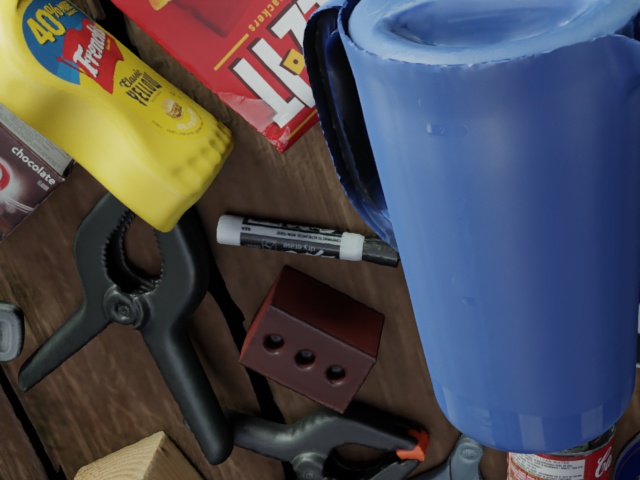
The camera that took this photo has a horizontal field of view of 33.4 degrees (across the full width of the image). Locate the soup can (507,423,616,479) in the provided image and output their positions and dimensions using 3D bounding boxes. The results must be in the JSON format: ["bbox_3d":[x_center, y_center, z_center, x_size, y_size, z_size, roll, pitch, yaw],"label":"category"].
[{"bbox_3d":[0.154,0.156,0.698,0.068,0.068,0.102,3,119,10],"label":"soup can"}]

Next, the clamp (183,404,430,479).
[{"bbox_3d":[-0.012,0.149,0.746,0.172,0.039,0.120,-23,108,17],"label":"clamp"}]

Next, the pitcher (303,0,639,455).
[{"bbox_3d":[0.086,-0.017,0.524,0.145,0.149,0.243,-14,124,-2],"label":"pitcher"}]

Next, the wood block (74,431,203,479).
[{"bbox_3d":[-0.101,0.257,0.793,0.090,0.090,0.206,-27,110,23],"label":"wood block"}]

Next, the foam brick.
[{"bbox_3d":[-0.005,0.064,0.688,0.078,0.051,0.053,26,120,-4],"label":"foam brick"}]

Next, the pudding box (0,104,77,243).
[{"bbox_3d":[-0.224,-0.056,0.671,0.090,0.039,0.113,-38,113,26],"label":"pudding box"}]

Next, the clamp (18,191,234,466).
[{"bbox_3d":[-0.131,0.042,0.708,0.165,0.036,0.210,11,115,16],"label":"clamp"}]

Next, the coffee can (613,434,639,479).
[{"bbox_3d":[0.238,0.193,0.658,0.103,0.140,0.103,5,120,9],"label":"coffee can"}]

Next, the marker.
[{"bbox_3d":[-0.004,0.001,0.672,0.121,0.020,0.020,8,120,7],"label":"marker"}]

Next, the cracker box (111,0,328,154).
[{"bbox_3d":[-0.040,-0.174,0.552,0.213,0.072,0.164,42,119,-13],"label":"cracker box"}]

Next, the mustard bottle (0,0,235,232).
[{"bbox_3d":[-0.140,-0.091,0.605,0.191,0.096,0.058,39,120,-11],"label":"mustard bottle"}]

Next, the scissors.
[{"bbox_3d":[0.116,0.157,0.736,0.096,0.016,0.202,29,120,-7],"label":"scissors"}]
